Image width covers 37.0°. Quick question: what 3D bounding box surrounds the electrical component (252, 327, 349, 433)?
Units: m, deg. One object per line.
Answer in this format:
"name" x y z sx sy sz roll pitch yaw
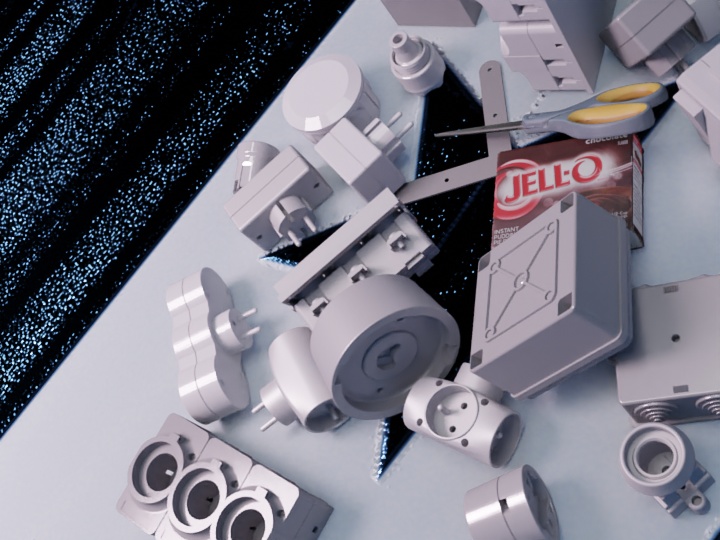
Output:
"electrical component" -0.053 0.098 0.864 0.079 0.044 0.077 -39 52 9

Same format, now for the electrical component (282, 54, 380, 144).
"electrical component" -0.025 -0.150 0.973 0.080 0.051 0.080 -13 60 24

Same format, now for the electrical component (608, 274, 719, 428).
"electrical component" 0.219 0.054 0.728 0.100 0.048 0.099 -11 61 25

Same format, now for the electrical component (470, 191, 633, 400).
"electrical component" 0.133 0.019 0.753 0.109 0.056 0.108 -39 31 43

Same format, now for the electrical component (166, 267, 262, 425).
"electrical component" -0.116 0.056 0.917 0.074 0.052 0.138 -26 55 17

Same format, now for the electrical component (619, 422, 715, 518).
"electrical component" 0.196 0.127 0.699 0.048 0.055 0.066 -44 52 3

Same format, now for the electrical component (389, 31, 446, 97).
"electrical component" 0.046 -0.185 0.943 0.043 0.062 0.043 -13 60 24

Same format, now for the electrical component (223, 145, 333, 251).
"electrical component" -0.064 -0.051 0.947 0.083 0.047 0.075 -42 54 5

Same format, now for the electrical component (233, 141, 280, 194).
"electrical component" -0.097 -0.090 0.992 0.040 0.040 0.046 -1 71 29

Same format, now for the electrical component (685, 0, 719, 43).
"electrical component" 0.266 -0.249 0.856 0.074 0.052 0.138 -36 53 9

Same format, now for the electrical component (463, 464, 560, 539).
"electrical component" 0.103 0.167 0.734 0.047 0.055 0.055 -26 55 21

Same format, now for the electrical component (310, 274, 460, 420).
"electrical component" 0.014 0.053 0.813 0.108 0.108 0.060 -42 46 4

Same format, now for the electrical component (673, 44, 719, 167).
"electrical component" 0.266 -0.115 0.759 0.061 0.096 0.061 -39 53 7

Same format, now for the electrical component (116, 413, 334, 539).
"electrical component" -0.110 0.185 0.841 0.150 0.062 0.089 23 78 36

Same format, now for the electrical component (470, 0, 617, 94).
"electrical component" 0.138 -0.232 0.836 0.060 0.186 0.105 5 68 32

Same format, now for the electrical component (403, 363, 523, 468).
"electrical component" 0.083 0.094 0.788 0.077 0.044 0.079 20 76 36

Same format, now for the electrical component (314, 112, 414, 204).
"electrical component" 0.013 -0.105 0.927 0.077 0.047 0.065 -44 48 3

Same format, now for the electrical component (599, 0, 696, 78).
"electrical component" 0.233 -0.175 0.830 0.047 0.083 0.075 -42 91 5

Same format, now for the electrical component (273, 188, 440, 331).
"electrical component" 0.000 0.000 0.872 0.121 0.079 0.063 -41 74 6
